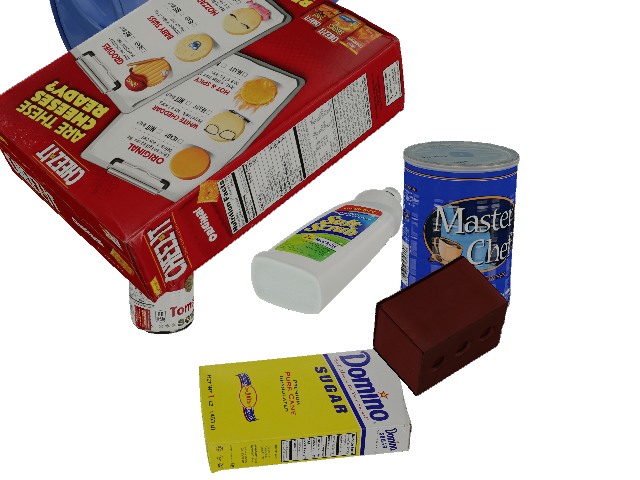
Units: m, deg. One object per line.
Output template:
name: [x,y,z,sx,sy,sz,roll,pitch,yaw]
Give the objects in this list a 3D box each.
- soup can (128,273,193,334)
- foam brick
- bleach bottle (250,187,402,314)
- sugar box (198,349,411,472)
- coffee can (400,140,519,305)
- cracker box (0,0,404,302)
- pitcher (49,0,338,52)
soup can: [-0.167,0.038,1.117,0.068,0.102,0.068,2,25,-1]
foam brick: [0.081,0.058,0.731,0.078,0.053,0.051,-28,54,-23]
bleach bottle: [0.023,-0.003,1.329,0.103,0.068,0.250,16,36,27]
sugar box: [-0.015,0.146,0.937,0.176,0.048,0.093,-7,43,-6]
coffee can: [0.125,-0.012,0.969,0.103,0.140,0.103,0,17,0]
cracker box: [-0.077,-0.082,0.680,0.213,0.072,0.164,-39,55,-19]
pitcher: [-0.090,-0.208,0.893,0.242,0.149,0.145,-25,44,-30]
